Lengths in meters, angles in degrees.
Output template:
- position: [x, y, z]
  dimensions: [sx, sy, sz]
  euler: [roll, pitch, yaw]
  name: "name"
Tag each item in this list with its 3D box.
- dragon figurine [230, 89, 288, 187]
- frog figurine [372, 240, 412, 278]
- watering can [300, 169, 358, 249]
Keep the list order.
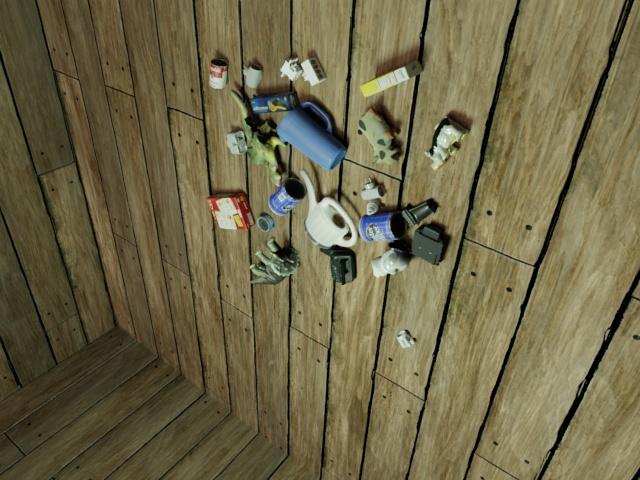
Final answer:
- position: [-0.261, -0.394, 2.088]
  dimensions: [0.414, 0.123, 0.238]
  euler: [55, 147, 14]
  name: "dragon figurine"
- position: [0.257, 0.085, 1.875]
  dimensions: [0.122, 0.140, 0.157]
  euler: [23, 114, -7]
  name: "frog figurine"
- position: [0.006, -0.101, 2.014]
  dimensions: [0.349, 0.105, 0.220]
  euler: [50, 138, 5]
  name: "watering can"
